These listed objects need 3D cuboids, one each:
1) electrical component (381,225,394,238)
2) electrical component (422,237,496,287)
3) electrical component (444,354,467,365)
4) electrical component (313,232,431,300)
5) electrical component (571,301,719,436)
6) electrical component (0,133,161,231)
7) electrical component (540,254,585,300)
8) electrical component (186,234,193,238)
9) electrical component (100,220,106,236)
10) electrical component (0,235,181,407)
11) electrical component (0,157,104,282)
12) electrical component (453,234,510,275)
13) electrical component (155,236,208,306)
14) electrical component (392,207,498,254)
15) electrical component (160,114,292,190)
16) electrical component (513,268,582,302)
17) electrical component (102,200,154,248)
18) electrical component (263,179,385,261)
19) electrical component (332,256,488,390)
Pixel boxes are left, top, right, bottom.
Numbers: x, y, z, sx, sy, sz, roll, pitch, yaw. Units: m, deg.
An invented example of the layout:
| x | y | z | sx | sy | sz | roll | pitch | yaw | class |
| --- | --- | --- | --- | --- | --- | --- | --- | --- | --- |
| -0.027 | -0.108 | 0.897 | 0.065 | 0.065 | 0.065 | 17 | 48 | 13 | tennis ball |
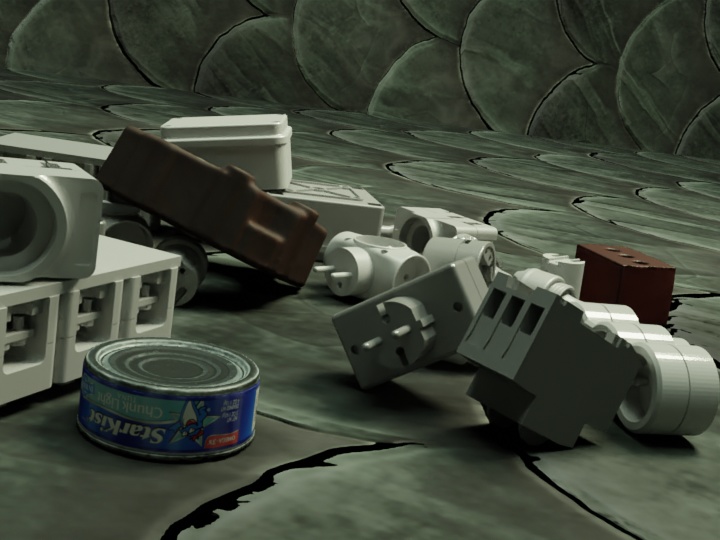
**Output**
| x | y | z | sx | sy | sz | roll | pitch | yaw | class |
| --- | --- | --- | --- | --- | --- | --- | --- | --- | --- |
| 0.047 | -0.035 | 1.042 | 0.061 | 0.035 | 0.035 | 4 | 13 | -10 | electrical component |
| 0.077 | 0.001 | 0.851 | 0.047 | 0.055 | 0.055 | 10 | 12 | 23 | electrical component |
| 0.070 | 0.041 | 0.693 | 0.062 | 0.048 | 0.048 | 15 | 12 | -5 | electrical component |
| 0.000 | 0.000 | 0.824 | 0.079 | 0.044 | 0.077 | -4 | 17 | -45 | electrical component |
| 0.179 | 0.059 | 0.659 | 0.074 | 0.052 | 0.138 | 5 | 13 | -16 | electrical component |
| -0.253 | -0.078 | 0.969 | 0.150 | 0.061 | 0.089 | 8 | 12 | -1 | electrical component |
| 0.161 | 0.013 | 0.871 | 0.040 | 0.046 | 0.040 | 8 | 12 | -2 | electrical component |
| -0.143 | -0.053 | 0.970 | 0.045 | 0.045 | 0.055 | 7 | 13 | -9 | electrical component |
| -0.242 | -0.016 | 0.707 | 0.109 | 0.056 | 0.109 | 19 | 16 | 39 | electrical component |
| -0.175 | 0.022 | 0.564 | 0.089 | 0.061 | 0.150 | 14 | 13 | 23 | electrical component |
| -0.173 | -0.026 | 0.513 | 0.089 | 0.050 | 0.056 | 3 | 13 | -29 | electrical component |
| 0.098 | 0.001 | 0.894 | 0.062 | 0.048 | 0.048 | 28 | 22 | 38 | electrical component |
| -0.128 | 0.001 | 0.748 | 0.040 | 0.040 | 0.046 | 7 | 18 | -5 | electrical component |
| 0.071 | -0.024 | 0.969 | 0.056 | 0.050 | 0.089 | 0 | 15 | -35 | electrical component |
| -0.118 | -0.104 | 0.954 | 0.113 | 0.057 | 0.078 | -2 | 14 | 1 | electrical component |
| 0.144 | 0.025 | 0.813 | 0.062 | 0.043 | 0.043 | 20 | 17 | 37 | electrical component |
| -0.204 | -0.025 | 0.802 | 0.079 | 0.044 | 0.077 | 1 | 15 | -31 | electrical component |
| -0.042 | -0.047 | 0.984 | 0.109 | 0.056 | 0.108 | 6 | 13 | -12 | electrical component |
| 0.025 | 0.033 | 0.599 | 0.083 | 0.047 | 0.076 | -25 | -3 | 25 | electrical component |
